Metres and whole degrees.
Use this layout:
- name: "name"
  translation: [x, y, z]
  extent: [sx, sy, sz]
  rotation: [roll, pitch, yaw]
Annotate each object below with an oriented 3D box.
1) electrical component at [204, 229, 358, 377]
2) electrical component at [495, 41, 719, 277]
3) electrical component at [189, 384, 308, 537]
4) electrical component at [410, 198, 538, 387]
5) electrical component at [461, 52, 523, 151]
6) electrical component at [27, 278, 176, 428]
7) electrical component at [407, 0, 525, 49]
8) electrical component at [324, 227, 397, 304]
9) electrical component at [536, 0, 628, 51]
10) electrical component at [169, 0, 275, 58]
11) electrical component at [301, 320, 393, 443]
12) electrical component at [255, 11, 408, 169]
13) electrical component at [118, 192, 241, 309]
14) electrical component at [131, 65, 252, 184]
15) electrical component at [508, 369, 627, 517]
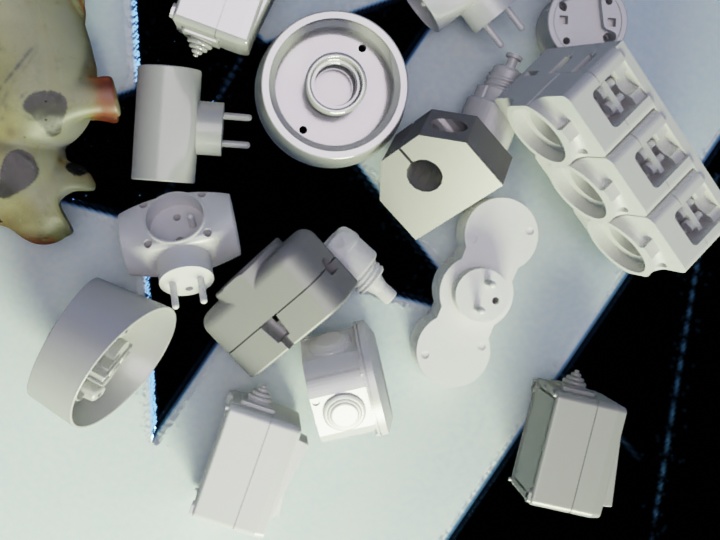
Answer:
- name: "electrical component"
  translation: [-0.057, 0.019, 0.729]
  extent: [0.095, 0.053, 0.059]
  rotation: [-40, 97, 27]
- name: "electrical component"
  translation: [0.167, -0.071, 0.717]
  extent: [0.062, 0.089, 0.150]
  rotation: [-44, 111, -12]
- name: "electrical component"
  translation: [-0.073, 0.128, 0.745]
  extent: [0.061, 0.062, 0.096]
  rotation: [19, 92, -6]
- name: "electrical component"
  translation: [0.081, 0.016, 0.745]
  extent: [0.052, 0.074, 0.138]
  rotation: [22, 92, -6]
- name: "electrical component"
  translation: [0.094, -0.114, 0.753]
  extent: [0.040, 0.040, 0.078]
  rotation: [21, 92, -6]
- name: "electrical component"
  translation: [-0.173, 0.056, 0.716]
  extent: [0.064, 0.099, 0.099]
  rotation: [29, 91, 0]
- name: "electrical component"
  translation: [0.082, -0.191, 0.745]
  extent: [0.077, 0.044, 0.079]
  rotation: [-39, 96, -1]
- name: "electrical component"
  translation: [0.000, 0.000, 0.757]
  extent: [0.061, 0.035, 0.035]
  rotation: [42, 90, -9]
- name: "electrical component"
  translation: [0.153, -0.170, 0.751]
  extent: [0.055, 0.047, 0.055]
  rotation: [0, 94, -5]
- name: "electrical component"
  translation: [-0.086, -0.185, 0.722]
  extent: [0.061, 0.062, 0.096]
  rotation: [19, 92, -6]
- name: "electrical component"
  translation: [-0.009, 0.078, 0.739]
  extent: [0.051, 0.080, 0.080]
  rotation: [-13, 95, 1]
- name: "electrical component"
  translation: [-0.018, -0.124, 0.733]
  extent: [0.108, 0.060, 0.108]
  rotation: [0, 94, -5]
- name: "electrical component"
  translation: [-0.120, -0.009, 0.730]
  extent: [0.077, 0.044, 0.079]
  rotation: [-11, 59, -4]
- name: "electrical component"
  translation: [-0.114, -0.097, 0.735]
  extent: [0.079, 0.043, 0.077]
  rotation: [4, 94, -6]
- name: "electrical component"
  translation: [0.152, 0.119, 0.764]
  extent: [0.061, 0.062, 0.096]
  rotation: [13, 93, -6]
